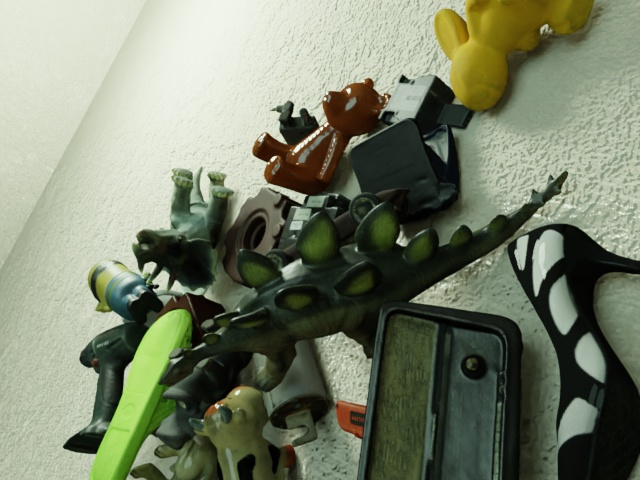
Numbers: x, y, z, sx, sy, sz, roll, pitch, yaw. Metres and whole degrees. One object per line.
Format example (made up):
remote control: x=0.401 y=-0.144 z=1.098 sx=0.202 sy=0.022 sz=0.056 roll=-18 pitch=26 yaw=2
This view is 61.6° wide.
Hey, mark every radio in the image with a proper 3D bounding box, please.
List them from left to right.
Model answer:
radio: x=0.107 y=0.177 z=0.476 sx=0.131 sy=0.073 sz=0.229 roll=4 pitch=69 yaw=15

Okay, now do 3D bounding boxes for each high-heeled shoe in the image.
high-heeled shoe: x=0.195 y=0.100 z=0.458 sx=0.145 sy=0.086 sz=0.248 roll=6 pitch=70 yaw=54

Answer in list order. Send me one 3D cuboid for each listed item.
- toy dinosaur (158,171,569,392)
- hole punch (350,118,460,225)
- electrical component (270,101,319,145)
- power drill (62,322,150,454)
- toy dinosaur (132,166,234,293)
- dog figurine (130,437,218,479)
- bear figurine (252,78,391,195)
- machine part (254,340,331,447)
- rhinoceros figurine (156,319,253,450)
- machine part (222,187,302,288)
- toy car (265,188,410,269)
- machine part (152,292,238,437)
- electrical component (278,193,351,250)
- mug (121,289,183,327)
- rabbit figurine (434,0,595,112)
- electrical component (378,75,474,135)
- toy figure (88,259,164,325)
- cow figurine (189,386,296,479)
toy dinosaur: x=0.035 y=0.054 z=0.578 sx=0.472 sy=0.198 sz=0.105 roll=-24 pitch=57 yaw=0
hole punch: x=0.114 y=-0.081 z=0.671 sx=0.142 sy=0.092 sz=0.115 roll=-20 pitch=84 yaw=40
electrical component: x=-0.038 y=-0.191 z=0.900 sx=0.078 sy=0.102 sz=0.045 roll=-5 pitch=67 yaw=21
power drill: x=-0.366 y=0.249 z=0.913 sx=0.232 sy=0.086 sz=0.207 roll=-32 pitch=39 yaw=35
toy dinosaur: x=-0.233 y=-0.029 z=1.001 sx=0.405 sy=0.131 sz=0.192 roll=-111 pitch=35 yaw=-76
dog figurine: x=-0.158 y=0.370 z=0.722 sx=0.172 sy=0.121 sz=0.191 roll=-46 pitch=54 yaw=28
bear figurine: x=0.007 y=-0.164 z=0.801 sx=0.195 sy=0.132 sz=0.120 roll=-53 pitch=38 yaw=24
machine part: x=-0.047 y=0.157 z=0.715 sx=0.079 sy=0.079 sz=0.243 roll=-48 pitch=40 yaw=21
rhinoceros figurine: x=-0.158 y=0.194 z=0.741 sx=0.073 sy=0.111 sz=0.190 roll=3 pitch=35 yaw=26
machine part: x=-0.094 y=-0.002 z=0.883 sx=0.179 sy=0.056 sz=0.179 roll=-29 pitch=48 yaw=39
toy car: x=0.021 y=-0.002 z=0.638 sx=0.202 sy=0.089 sz=0.053 roll=-30 pitch=78 yaw=29
machine part: x=-0.224 y=0.207 z=0.891 sx=0.201 sy=0.087 sz=0.201 roll=-56 pitch=37 yaw=13
electrical component: x=-0.002 y=-0.002 z=0.771 sx=0.115 sy=0.058 sz=0.134 roll=9 pitch=77 yaw=50
mug: x=-0.311 y=0.132 z=1.013 sx=0.109 sy=0.107 sz=0.081 roll=-46 pitch=44 yaw=35
rabbit figurine: x=0.199 y=-0.242 z=0.631 sx=0.163 sy=0.122 sz=0.173 roll=50 pitch=128 yaw=54
electrical component: x=0.141 y=-0.174 z=0.710 sx=0.119 sy=0.047 sz=0.074 roll=34 pitch=97 yaw=55
toy figure: x=-0.335 y=0.085 z=0.923 sx=0.180 sy=0.082 sz=0.089 roll=13 pitch=111 yaw=50
cow figurine: x=-0.092 y=0.275 z=0.652 sx=0.085 sy=0.127 sz=0.195 roll=-27 pitch=53 yaw=29
